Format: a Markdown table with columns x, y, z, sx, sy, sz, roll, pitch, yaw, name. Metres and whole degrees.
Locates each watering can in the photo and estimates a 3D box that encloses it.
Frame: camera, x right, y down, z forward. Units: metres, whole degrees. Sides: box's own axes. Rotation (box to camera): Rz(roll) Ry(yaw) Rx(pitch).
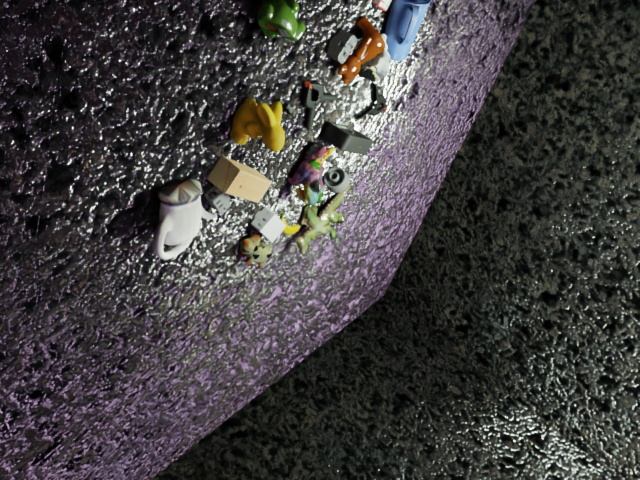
| x | y | z | sx | sy | sz | roll | pitch | yaw | name |
| --- | --- | --- | --- | --- | --- | --- | --- | --- | --- |
| -0.398 | -0.084 | 1.549 | 0.104 | 0.220 | 0.354 | 16 | 30 | 10 | watering can |

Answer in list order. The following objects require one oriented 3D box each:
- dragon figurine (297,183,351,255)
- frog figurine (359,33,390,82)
| x | y | z | sx | sy | sz | roll | pitch | yaw | name |
| --- | --- | --- | --- | --- | --- | --- | --- | --- | --- |
| 0.007 | -0.118 | 2.349 | 0.123 | 0.413 | 0.240 | 21 | -8 | 28 | dragon figurine |
| 0.211 | -0.671 | 1.900 | 0.122 | 0.161 | 0.137 | 30 | -12 | -16 | frog figurine |
